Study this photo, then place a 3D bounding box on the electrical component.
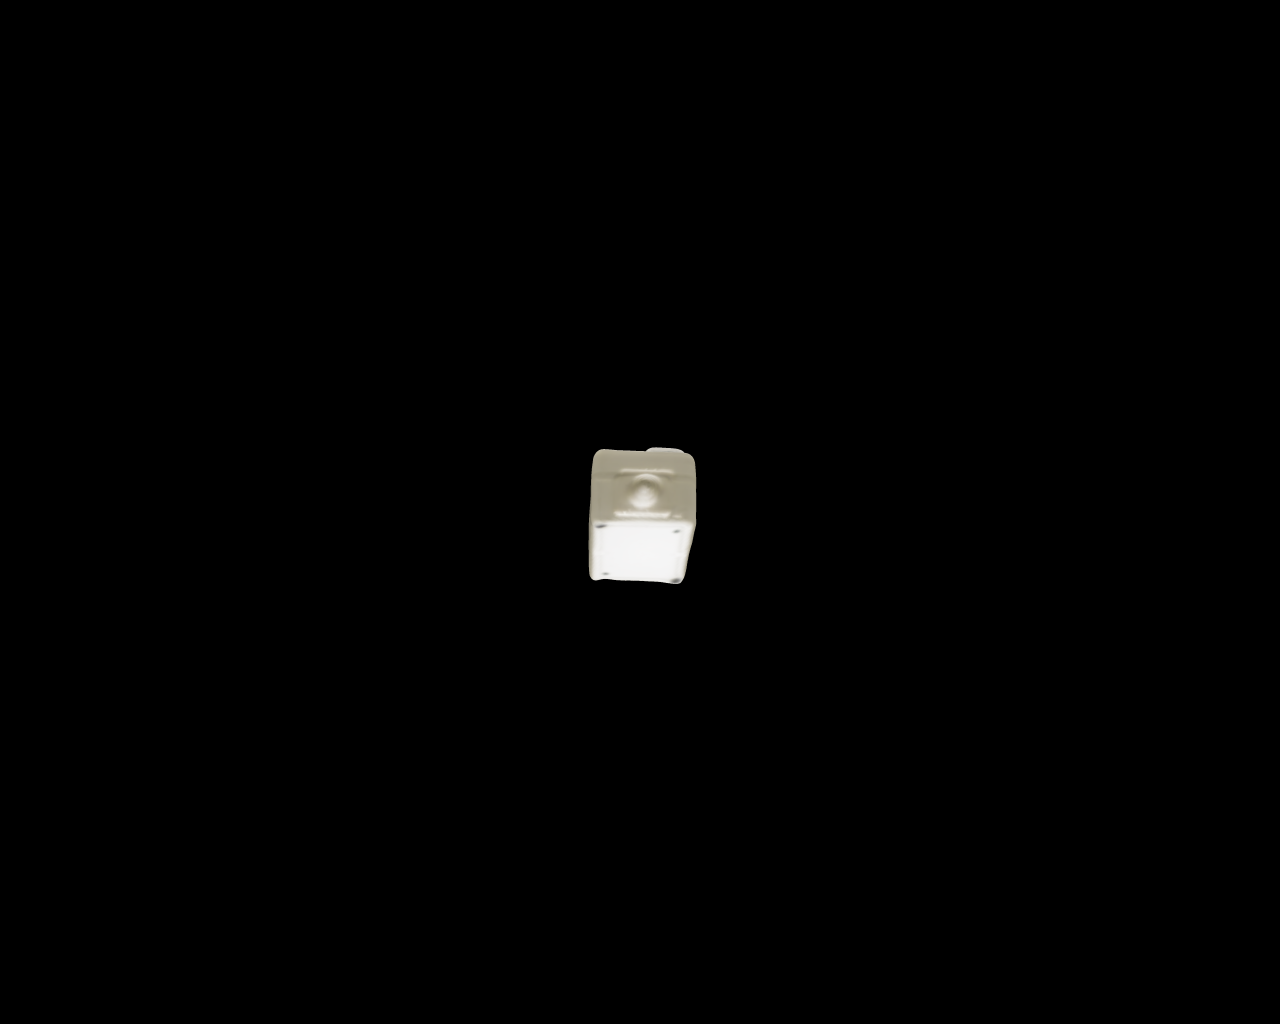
[{"bbox_3d":[0.001,-0.003,0.650,0.062,0.061,0.096,2,-31,-3],"label":"electrical component"}]
